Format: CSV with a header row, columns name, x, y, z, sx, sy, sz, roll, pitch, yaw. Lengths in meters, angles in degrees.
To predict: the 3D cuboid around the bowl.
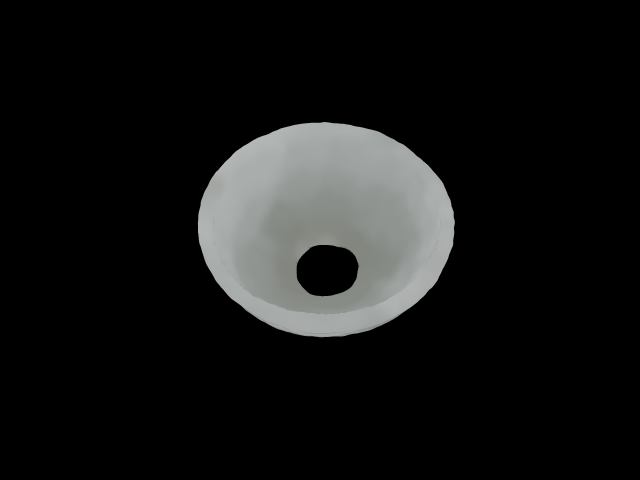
name,x,y,z,sx,sy,sz,roll,pitch,yaw
bowl,0.004,0.001,0.400,0.167,0.075,0.167,0,56,0
